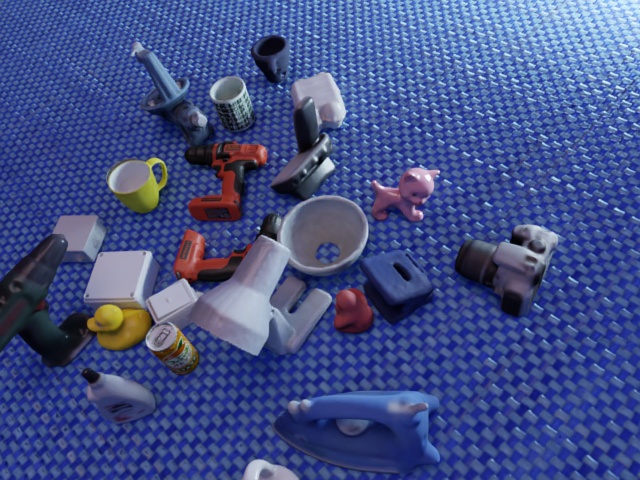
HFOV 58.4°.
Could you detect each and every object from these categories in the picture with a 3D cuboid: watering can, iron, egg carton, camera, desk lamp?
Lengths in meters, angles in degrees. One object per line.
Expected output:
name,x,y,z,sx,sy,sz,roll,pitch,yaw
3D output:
watering can,-0.056,0.345,0.746,0.173,0.194,0.100,-24,54,-5
iron,0.040,0.256,0.820,0.258,0.142,0.118,-2,55,11
egg carton,-0.004,-0.304,1.267,0.107,0.069,0.150,-18,54,0
camera,0.303,0.031,0.947,0.136,0.101,0.143,23,63,25
desk lamp,-0.092,0.102,0.911,0.117,0.214,0.203,24,64,26

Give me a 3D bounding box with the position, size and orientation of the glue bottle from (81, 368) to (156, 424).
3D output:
glue bottle,-0.324,0.238,0.891,0.078,0.173,0.037,-21,54,-3

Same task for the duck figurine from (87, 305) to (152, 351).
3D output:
duck figurine,-0.359,0.145,1.017,0.104,0.086,0.077,-17,54,0

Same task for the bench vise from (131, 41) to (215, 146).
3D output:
bench vise,-0.319,-0.327,1.256,0.206,0.220,0.121,19,61,23

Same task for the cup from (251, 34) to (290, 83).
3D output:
cup,-0.107,-0.410,1.347,0.091,0.095,0.117,-12,54,4

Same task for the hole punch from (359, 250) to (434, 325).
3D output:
hole punch,0.129,0.067,0.965,0.101,0.091,0.108,-31,55,-10

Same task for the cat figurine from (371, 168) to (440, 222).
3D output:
cat figurine,0.155,-0.093,1.055,0.127,0.118,0.067,1,56,13

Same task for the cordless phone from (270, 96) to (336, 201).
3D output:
cordless phone,-0.045,-0.181,1.117,0.094,0.185,0.148,24,64,26

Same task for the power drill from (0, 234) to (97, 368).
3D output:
power drill,-0.477,0.124,0.981,0.075,0.209,0.230,25,64,26

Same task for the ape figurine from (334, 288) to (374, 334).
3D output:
ape figurine,0.050,0.112,0.949,0.076,0.092,0.078,35,69,30

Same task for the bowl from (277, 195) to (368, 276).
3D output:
bowl,0.010,0.004,1.045,0.167,0.075,0.167,-6,55,8
